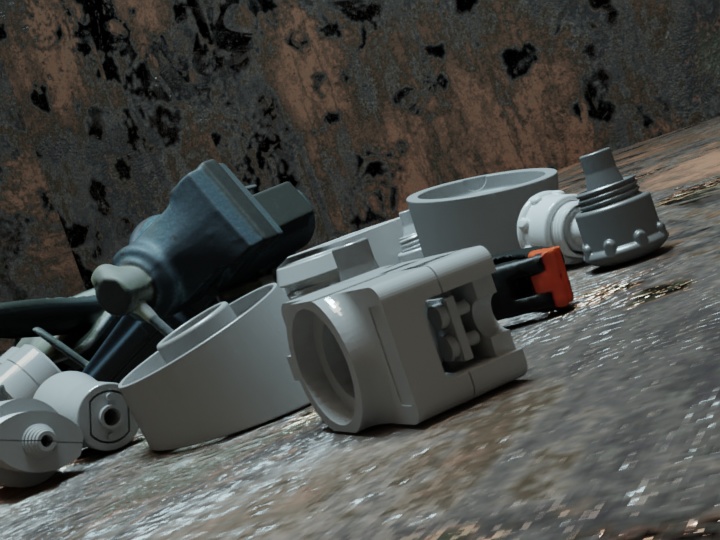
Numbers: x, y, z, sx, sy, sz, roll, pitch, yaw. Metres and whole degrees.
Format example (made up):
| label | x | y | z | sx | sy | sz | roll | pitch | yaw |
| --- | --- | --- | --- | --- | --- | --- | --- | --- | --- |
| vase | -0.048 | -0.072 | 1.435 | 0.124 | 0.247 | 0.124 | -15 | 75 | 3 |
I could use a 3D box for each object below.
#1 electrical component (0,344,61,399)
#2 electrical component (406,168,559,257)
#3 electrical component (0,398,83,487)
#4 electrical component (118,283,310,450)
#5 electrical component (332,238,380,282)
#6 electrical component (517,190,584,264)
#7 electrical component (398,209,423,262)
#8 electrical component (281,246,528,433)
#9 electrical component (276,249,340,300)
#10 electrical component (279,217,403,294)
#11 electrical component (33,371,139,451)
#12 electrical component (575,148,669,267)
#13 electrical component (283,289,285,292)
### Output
| label | x | y | z | sx | sy | sz | roll | pitch | yaw |
| --- | --- | --- | --- | --- | --- | --- | --- | --- | --- |
| electrical component | -0.277 | 0.102 | 0.828 | 0.073 | 0.052 | 0.138 | -45 | 15 | -26 |
| electrical component | 0.092 | -0.032 | 0.766 | 0.108 | 0.060 | 0.108 | -11 | 10 | 2 |
| electrical component | -0.169 | 0.085 | 0.531 | 0.043 | 0.043 | 0.081 | -22 | 4 | -37 |
| electrical component | -0.063 | 0.051 | 0.518 | 0.099 | 0.064 | 0.099 | -32 | 8 | 5 |
| electrical component | 0.005 | 0.017 | 0.494 | 0.048 | 0.062 | 0.048 | -20 | 3 | 1 |
| electrical component | 0.128 | -0.024 | 0.646 | 0.048 | 0.048 | 0.062 | -21 | 10 | -22 |
| electrical component | 0.045 | -0.016 | 0.815 | 0.035 | 0.061 | 0.035 | -19 | 3 | 1 |
| electrical component | 0.010 | 0.027 | 0.404 | 0.056 | 0.050 | 0.089 | -20 | 3 | -26 |
| electrical component | -0.018 | 0.018 | 0.657 | 0.078 | 0.057 | 0.058 | -20 | 3 | -7 |
| electrical component | 0.000 | 0.000 | 0.850 | 0.078 | 0.057 | 0.113 | -16 | 4 | 42 |
| electrical component | -0.143 | 0.076 | 0.569 | 0.044 | 0.044 | 0.065 | -21 | 8 | -33 |
| electrical component | 0.138 | -0.035 | 0.590 | 0.048 | 0.062 | 0.048 | -19 | 3 | 1 |
| electrical component | -0.097 | 0.015 | 0.977 | 0.080 | 0.080 | 0.051 | -18 | -2 | 14 |
